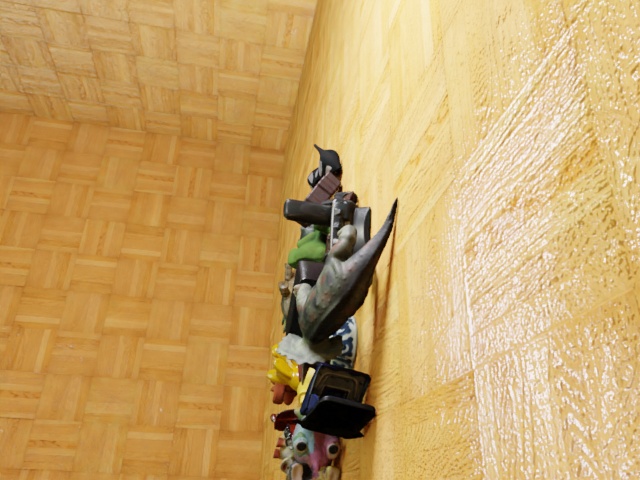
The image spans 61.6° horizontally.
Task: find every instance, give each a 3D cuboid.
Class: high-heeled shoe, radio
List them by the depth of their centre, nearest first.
[{"bbox_3d":[-0.004,0.162,1.268,0.073,0.131,0.229,-94,14,-53],"label":"radio"},{"bbox_3d":[0.028,-0.184,1.626,0.145,0.086,0.248,50,162,35],"label":"high-heeled shoe"}]

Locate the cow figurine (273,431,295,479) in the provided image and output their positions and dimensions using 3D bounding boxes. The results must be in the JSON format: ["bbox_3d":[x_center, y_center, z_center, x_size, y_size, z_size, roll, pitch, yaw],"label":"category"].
[{"bbox_3d":[-0.055,0.555,1.417,0.195,0.127,0.085,-68,-9,-65],"label":"cow figurine"}]

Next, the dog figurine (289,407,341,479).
[{"bbox_3d":[-0.015,0.456,1.224,0.219,0.108,0.191,-110,25,-80],"label":"dog figurine"}]

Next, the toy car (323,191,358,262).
[{"bbox_3d":[0.045,-0.029,1.288,0.089,0.053,0.202,-59,-15,-50],"label":"toy car"}]

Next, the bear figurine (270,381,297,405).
[{"bbox_3d":[-0.102,0.483,1.715,0.195,0.120,0.132,105,165,-52],"label":"bear figurine"}]

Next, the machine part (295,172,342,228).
[{"bbox_3d":[-0.008,-0.110,1.513,0.179,0.056,0.179,-52,2,2],"label":"machine part"}]

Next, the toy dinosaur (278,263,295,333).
[{"bbox_3d":[-0.095,0.228,1.934,0.472,0.105,0.198,-80,-6,-63],"label":"toy dinosaur"}]

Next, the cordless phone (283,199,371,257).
[{"bbox_3d":[0.011,-0.020,1.137,0.088,0.184,0.146,130,146,-67],"label":"cordless phone"}]

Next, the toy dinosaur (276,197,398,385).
[{"bbox_3d":[0.029,0.110,0.998,0.192,0.131,0.404,-84,17,-50],"label":"toy dinosaur"}]

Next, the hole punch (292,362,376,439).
[{"bbox_3d":[0.030,0.293,0.977,0.092,0.142,0.115,-96,29,-49],"label":"hole punch"}]

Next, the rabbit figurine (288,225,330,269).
[{"bbox_3d":[-0.003,-0.004,1.464,0.159,0.121,0.170,118,172,-59],"label":"rabbit figurine"}]

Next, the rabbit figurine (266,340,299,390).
[{"bbox_3d":[-0.068,0.367,1.563,0.121,0.162,0.173,-62,38,36],"label":"rabbit figurine"}]

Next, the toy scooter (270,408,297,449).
[{"bbox_3d":[-0.058,0.480,1.370,0.184,0.135,0.075,-118,38,-73],"label":"toy scooter"}]

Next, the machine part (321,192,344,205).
[{"bbox_3d":[0.038,-0.082,1.357,0.139,0.039,0.084,-22,-53,-68],"label":"machine part"}]

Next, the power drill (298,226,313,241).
[{"bbox_3d":[-0.033,0.063,1.709,0.207,0.086,0.231,-86,6,-47],"label":"power drill"}]
